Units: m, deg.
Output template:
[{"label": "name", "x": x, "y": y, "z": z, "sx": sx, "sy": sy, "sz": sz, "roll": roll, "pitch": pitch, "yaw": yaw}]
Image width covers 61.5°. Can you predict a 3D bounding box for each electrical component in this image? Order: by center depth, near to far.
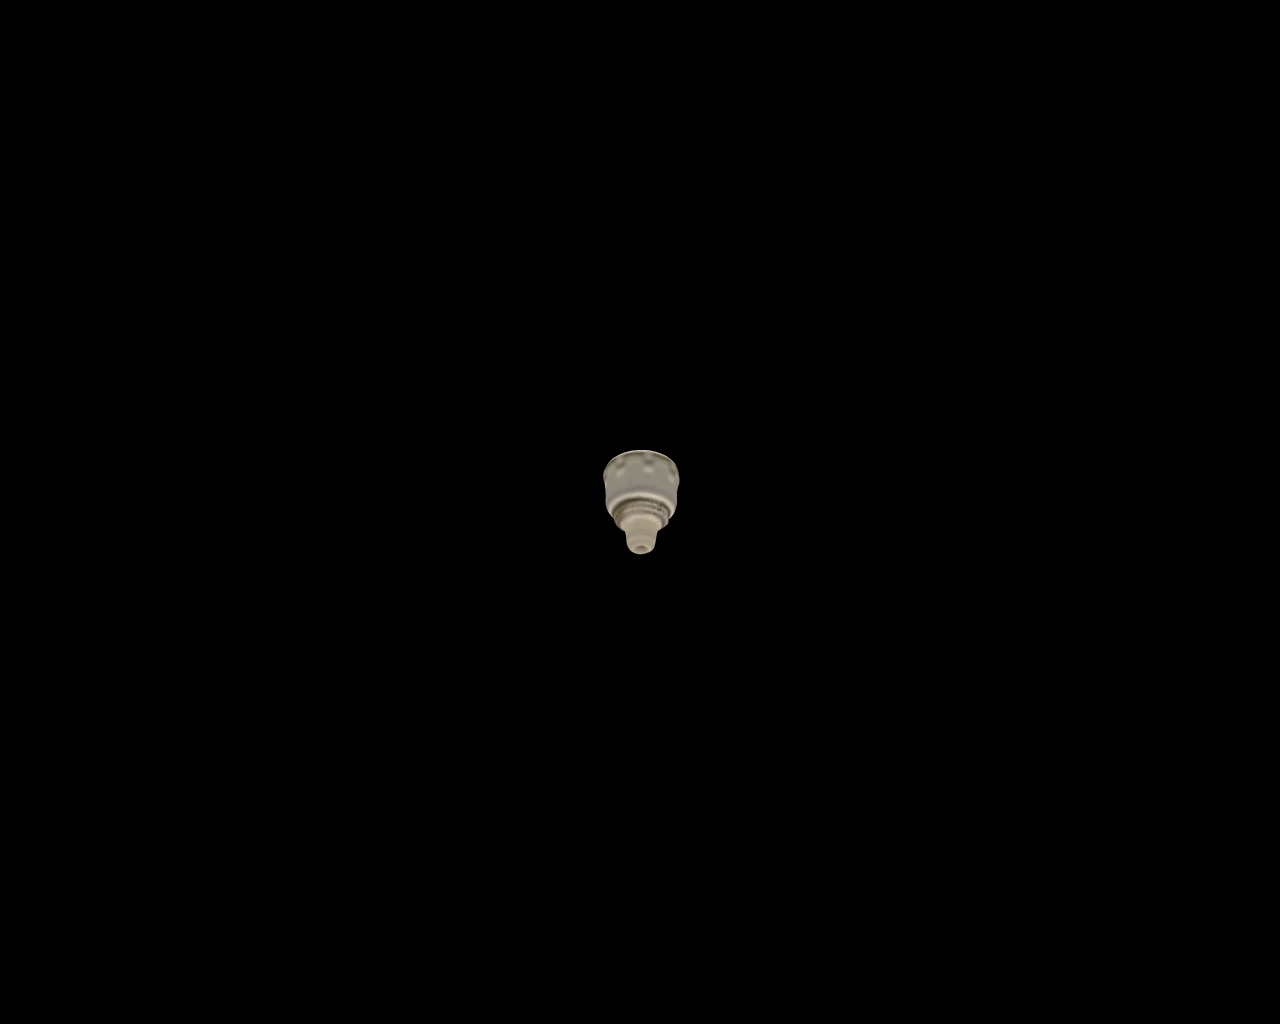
[{"label": "electrical component", "x": 0.001, "y": -0.003, "z": 0.650, "sx": 0.048, "sy": 0.062, "sz": 0.048, "roll": 0, "pitch": -33, "yaw": 0}]
